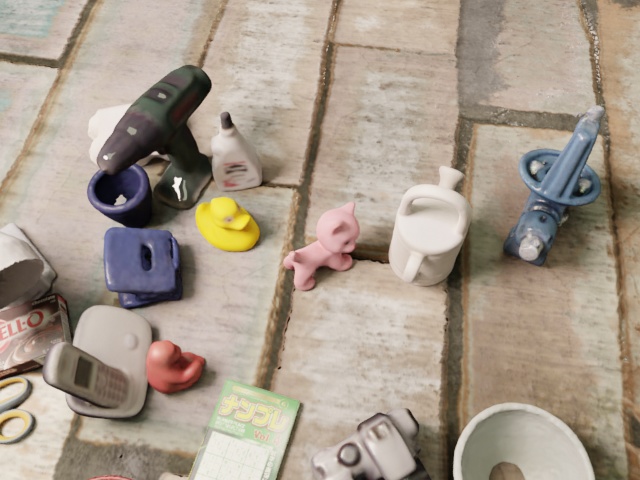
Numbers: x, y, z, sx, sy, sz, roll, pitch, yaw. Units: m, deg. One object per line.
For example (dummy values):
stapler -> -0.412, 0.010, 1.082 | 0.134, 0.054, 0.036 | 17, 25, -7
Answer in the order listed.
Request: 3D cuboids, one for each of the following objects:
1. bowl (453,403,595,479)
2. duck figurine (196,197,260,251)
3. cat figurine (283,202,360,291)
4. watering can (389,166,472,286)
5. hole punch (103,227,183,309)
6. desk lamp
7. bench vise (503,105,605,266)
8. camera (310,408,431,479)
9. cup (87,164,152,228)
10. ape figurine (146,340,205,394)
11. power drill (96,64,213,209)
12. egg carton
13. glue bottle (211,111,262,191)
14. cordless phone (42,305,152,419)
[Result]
bowl -> 0.241, 0.291, 0.703 | 0.167, 0.075, 0.167 | 0, 62, 1
duck figurine -> -0.145, -0.035, 0.871 | 0.104, 0.086, 0.077 | 26, 65, 13
cat figurine -> 0.008, 0.003, 0.832 | 0.128, 0.118, 0.067 | -29, 66, -14
watering can -> 0.155, -0.025, 0.802 | 0.101, 0.194, 0.173 | 2, 62, 2
hole punch -> -0.255, 0.033, 0.834 | 0.101, 0.091, 0.108 | -10, 63, -5
desk lamp -> -0.452, 0.026, 0.770 | 0.118, 0.213, 0.203 | -40, 69, -18
bench vise -> 0.345, -0.070, 0.809 | 0.121, 0.220, 0.207 | 8, 63, 5
camera -> 0.078, 0.290, 0.690 | 0.143, 0.101, 0.136 | -27, 65, -13
cup -> -0.300, -0.071, 0.886 | 0.092, 0.095, 0.117 | -13, 63, -6
ape figurine -> -0.201, 0.162, 0.765 | 0.076, 0.092, 0.077 | -39, 68, -18
power drill -> -0.229, -0.139, 0.858 | 0.075, 0.208, 0.230 | 20, 64, 11
egg carton -> -0.308, -0.174, 0.955 | 0.150, 0.069, 0.107 | -13, 63, -6
glue bottle -> -0.134, -0.137, 0.875 | 0.078, 0.173, 0.037 | -13, 63, -6
cordless phone -> -0.282, 0.142, 0.723 | 0.094, 0.185, 0.147 | -4, 62, -1
